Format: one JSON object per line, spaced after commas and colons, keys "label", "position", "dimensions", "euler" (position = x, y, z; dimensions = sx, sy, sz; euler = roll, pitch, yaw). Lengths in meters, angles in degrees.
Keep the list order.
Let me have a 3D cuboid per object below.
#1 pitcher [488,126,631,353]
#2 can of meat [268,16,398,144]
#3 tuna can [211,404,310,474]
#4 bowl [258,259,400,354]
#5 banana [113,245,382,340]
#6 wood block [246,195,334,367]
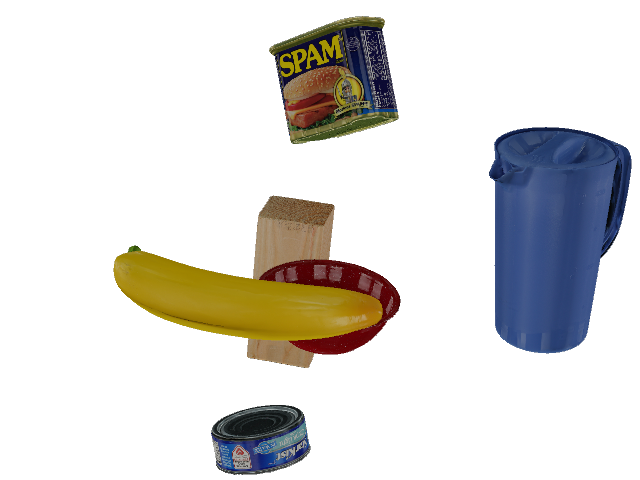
{"label": "pitcher", "position": [0.268, -0.001, 1.216], "dimensions": [0.149, 0.243, 0.144], "euler": [6, 27, 15]}
{"label": "can of meat", "position": [0.012, -0.132, 0.894], "dimensions": [0.102, 0.084, 0.057], "euler": [-12, -2, 40]}
{"label": "tuna can", "position": [-0.053, 0.176, 0.951], "dimensions": [0.086, 0.034, 0.086], "euler": [-9, 10, 1]}
{"label": "bowl", "position": [0.006, 0.080, 1.191], "dimensions": [0.162, 0.055, 0.162], "euler": [4, 26, -2]}
{"label": "banana", "position": [-0.061, 0.032, 0.681], "dimensions": [0.198, 0.037, 0.069], "euler": [13, 33, 24]}
{"label": "wood block", "position": [-0.041, 0.055, 1.442], "dimensions": [0.090, 0.206, 0.090], "euler": [9, 22, 7]}
